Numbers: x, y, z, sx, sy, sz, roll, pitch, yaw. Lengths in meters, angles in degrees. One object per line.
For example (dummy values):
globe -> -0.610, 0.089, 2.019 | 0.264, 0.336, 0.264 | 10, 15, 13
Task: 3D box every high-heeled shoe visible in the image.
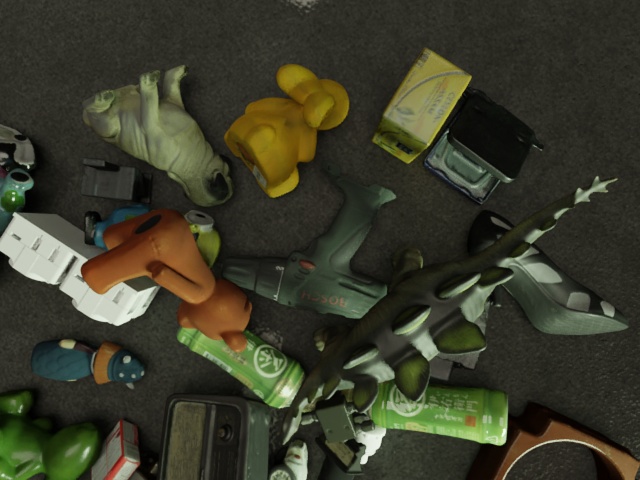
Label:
high-heeled shoe -> 0.319, 0.046, 0.755 | 0.249, 0.086, 0.145 | 15, 60, -17

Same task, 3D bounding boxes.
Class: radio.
radio -> -0.140, 0.319, 0.700 | 0.131, 0.073, 0.229 | -6, 69, 18

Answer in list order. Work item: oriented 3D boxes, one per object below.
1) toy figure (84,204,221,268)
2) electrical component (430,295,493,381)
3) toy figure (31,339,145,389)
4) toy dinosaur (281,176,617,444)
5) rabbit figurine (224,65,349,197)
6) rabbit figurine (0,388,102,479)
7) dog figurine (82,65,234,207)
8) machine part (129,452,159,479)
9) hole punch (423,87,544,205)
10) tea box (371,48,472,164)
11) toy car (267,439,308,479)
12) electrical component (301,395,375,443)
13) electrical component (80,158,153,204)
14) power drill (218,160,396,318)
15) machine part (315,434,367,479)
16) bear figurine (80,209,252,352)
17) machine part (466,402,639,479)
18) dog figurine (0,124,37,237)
toy figure -> -0.227, -0.003, 0.741 | 0.180, 0.082, 0.089 | 3, 118, -7
electrical component -> 0.168, 0.123, 0.750 | 0.115, 0.058, 0.134 | 15, 91, 3
toy figure -> -0.322, 0.170, 0.758 | 0.154, 0.064, 0.058 | 6, 54, -4
toy dinosaur -> 0.122, 0.083, 0.621 | 0.471, 0.198, 0.105 | -44, 99, 4
rabbit figurine -> -0.034, -0.163, 0.714 | 0.173, 0.162, 0.122 | -34, 78, -16
rabbit figurine -> -0.384, 0.297, 0.730 | 0.170, 0.121, 0.159 | 1, 98, 3
dog figurine -> -0.222, -0.121, 0.738 | 0.172, 0.121, 0.190 | -8, 110, 32
machine part -> -0.267, 0.391, 0.752 | 0.079, 0.079, 0.243 | 31, 90, 0
hole punch -> 0.218, -0.125, 0.739 | 0.142, 0.092, 0.116 | 35, 62, 3
tea box -> 0.123, -0.163, 0.688 | 0.068, 0.169, 0.098 | 33, 93, 1
toy car -> -0.066, 0.375, 0.750 | 0.056, 0.073, 0.201 | 25, 92, 4
electrical component -> 0.023, 0.242, 0.719 | 0.094, 0.021, 0.063 | -16, 109, 8
electrical component -> -0.278, -0.078, 0.722 | 0.075, 0.119, 0.047 | 6, 91, -2
power drill -> -0.002, -0.002, 0.739 | 0.232, 0.086, 0.207 | 22, 88, -1
machine part -> 0.018, 0.328, 0.754 | 0.084, 0.039, 0.138 | 25, 101, 41
bear figurine -> -0.174, 0.059, 0.670 | 0.132, 0.120, 0.195 | -21, 122, 11
machine part -> 0.317, 0.343, 0.738 | 0.201, 0.087, 0.201 | 25, 90, 0
dog figurine -> -0.475, -0.034, 0.734 | 0.108, 0.192, 0.219 | 15, 121, -35
